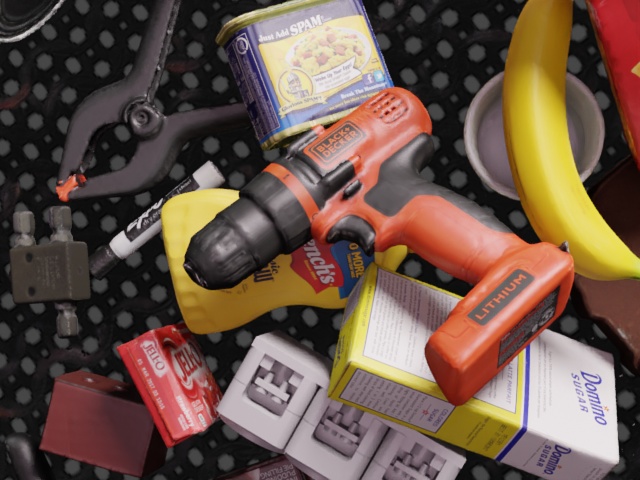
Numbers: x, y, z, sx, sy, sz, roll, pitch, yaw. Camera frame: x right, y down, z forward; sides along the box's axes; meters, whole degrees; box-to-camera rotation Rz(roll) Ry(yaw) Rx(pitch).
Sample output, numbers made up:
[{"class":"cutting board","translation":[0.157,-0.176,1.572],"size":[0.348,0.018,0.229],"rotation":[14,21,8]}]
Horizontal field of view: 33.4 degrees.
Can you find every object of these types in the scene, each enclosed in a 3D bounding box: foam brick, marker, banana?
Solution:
[{"class":"foam brick","translation":[-0.145,0.126,0.738],"size":[0.078,0.053,0.051],"rotation":[14,90,7]},{"class":"marker","translation":[-0.119,-0.012,0.755],"size":[0.121,0.020,0.020],"rotation":[-38,84,5]},{"class":"banana","translation":[0.144,-0.057,0.636],"size":[0.069,0.037,0.198],"rotation":[-18,88,-11]}]

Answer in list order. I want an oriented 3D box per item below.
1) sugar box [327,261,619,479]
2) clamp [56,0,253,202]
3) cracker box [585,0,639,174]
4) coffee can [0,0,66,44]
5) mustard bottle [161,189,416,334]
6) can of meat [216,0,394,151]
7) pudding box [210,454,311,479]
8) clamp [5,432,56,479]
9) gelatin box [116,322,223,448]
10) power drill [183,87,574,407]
[{"class":"sugar box","translation":[0.098,0.085,0.670],"size":[0.176,0.093,0.048],"rotation":[24,132,-7]},{"class":"clamp","translation":[-0.123,-0.096,0.749],"size":[0.171,0.039,0.120],"rotation":[-33,84,2]},{"class":"cracker box","translation":[0.228,-0.151,0.586],"size":[0.164,0.072,0.213],"rotation":[-18,124,14]},{"class":"coffee can","translation":[-0.246,-0.218,0.736],"size":[0.140,0.102,0.103],"rotation":[37,93,7]},{"class":"mustard bottle","translation":[-0.005,0.001,0.720],"size":[0.191,0.058,0.096],"rotation":[-11,99,6]},{"class":"can of meat","translation":[-0.006,-0.114,0.713],"size":[0.102,0.058,0.084],"rotation":[-20,88,-20]},{"class":"pudding box","translation":[-0.052,0.205,0.730],"size":[0.113,0.039,0.090],"rotation":[-20,87,7]},{"class":"clamp","translation":[-0.168,0.238,0.733],"size":[0.210,0.036,0.164],"rotation":[18,90,20]},{"class":"gelatin box","translation":[-0.095,0.094,0.714],"size":[0.030,0.089,0.073],"rotation":[-28,85,6]},{"class":"power drill","translation":[0.037,0.008,0.625],"size":[0.184,0.057,0.188],"rotation":[-39,62,-17]}]
